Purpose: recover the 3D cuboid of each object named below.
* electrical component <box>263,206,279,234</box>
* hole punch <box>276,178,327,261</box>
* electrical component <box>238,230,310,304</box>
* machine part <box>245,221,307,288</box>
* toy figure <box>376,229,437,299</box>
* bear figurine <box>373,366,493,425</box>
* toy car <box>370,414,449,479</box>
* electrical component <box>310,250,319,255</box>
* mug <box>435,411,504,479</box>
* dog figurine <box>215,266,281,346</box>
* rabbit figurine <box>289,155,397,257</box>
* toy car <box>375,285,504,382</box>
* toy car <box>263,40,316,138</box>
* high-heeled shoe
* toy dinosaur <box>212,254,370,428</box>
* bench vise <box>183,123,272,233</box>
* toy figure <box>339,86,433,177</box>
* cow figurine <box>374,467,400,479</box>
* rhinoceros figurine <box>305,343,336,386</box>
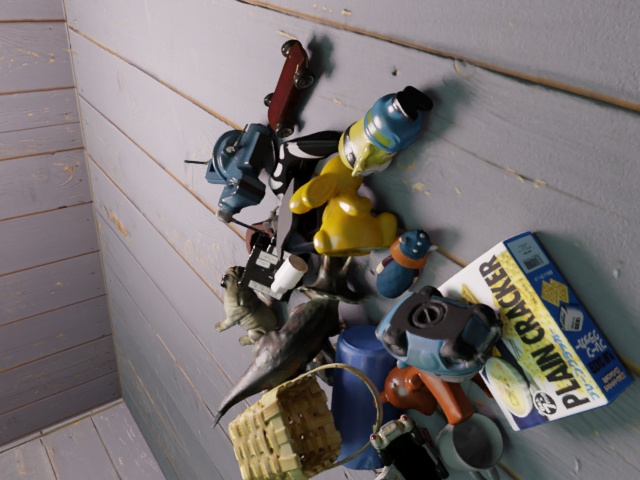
[{"bbox_3d":[-0.060,-0.030,1.086,0.102,0.045,0.078,-6,125,19],"label":"electrical component"},{"bbox_3d":[-0.028,-0.038,0.994,0.115,0.092,0.142,129,144,-54],"label":"hole punch"},{"bbox_3d":[-0.087,0.050,1.081,0.058,0.115,0.134,-77,13,-60],"label":"electrical component"},{"bbox_3d":[-0.098,0.036,1.197,0.180,0.056,0.179,28,127,46],"label":"machine part"},{"bbox_3d":[0.132,0.032,0.849,0.154,0.064,0.058,111,145,-45],"label":"toy figure"},{"bbox_3d":[0.172,0.231,0.830,0.132,0.120,0.195,52,143,23],"label":"bear figurine"},{"bbox_3d":[0.141,0.337,0.840,0.201,0.073,0.056,57,-179,-35],"label":"toy car"},{"bbox_3d":[-0.002,-0.003,1.029,0.094,0.021,0.063,-48,24,29],"label":"electrical component"},{"bbox_3d":[0.230,0.325,0.831,0.109,0.081,0.107,55,158,14],"label":"mug"},{"bbox_3d":[-0.156,0.153,1.261,0.190,0.172,0.121,113,170,-49],"label":"dog figurine"},{"bbox_3d":[0.033,-0.060,0.898,0.122,0.162,0.173,158,112,-69],"label":"rabbit figurine"},{"bbox_3d":[0.164,0.134,0.707,0.162,0.109,0.102,9,137,45],"label":"toy car"},{"bbox_3d":[-0.055,-0.276,0.993,0.202,0.053,0.089,-56,47,54],"label":"toy car"},{"bbox_3d":[-0.025,-0.122,1.003,0.249,0.086,0.145,12,121,55],"label":"high-heeled shoe"},{"bbox_3d":[-0.049,0.186,0.977,0.131,0.405,0.192,36,159,9],"label":"toy dinosaur"},{"bbox_3d":[-0.191,-0.142,1.158,0.241,0.129,0.223,11,89,51],"label":"bench vise"},{"bbox_3d":[0.093,-0.163,0.805,0.180,0.082,0.089,131,128,-58],"label":"toy figure"},{"bbox_3d":[0.139,0.458,1.017,0.068,0.098,0.167,41,152,15],"label":"cow figurine"},{"bbox_3d":[-0.013,0.253,1.163,0.191,0.073,0.112,15,126,51],"label":"rhinoceros figurine"}]
